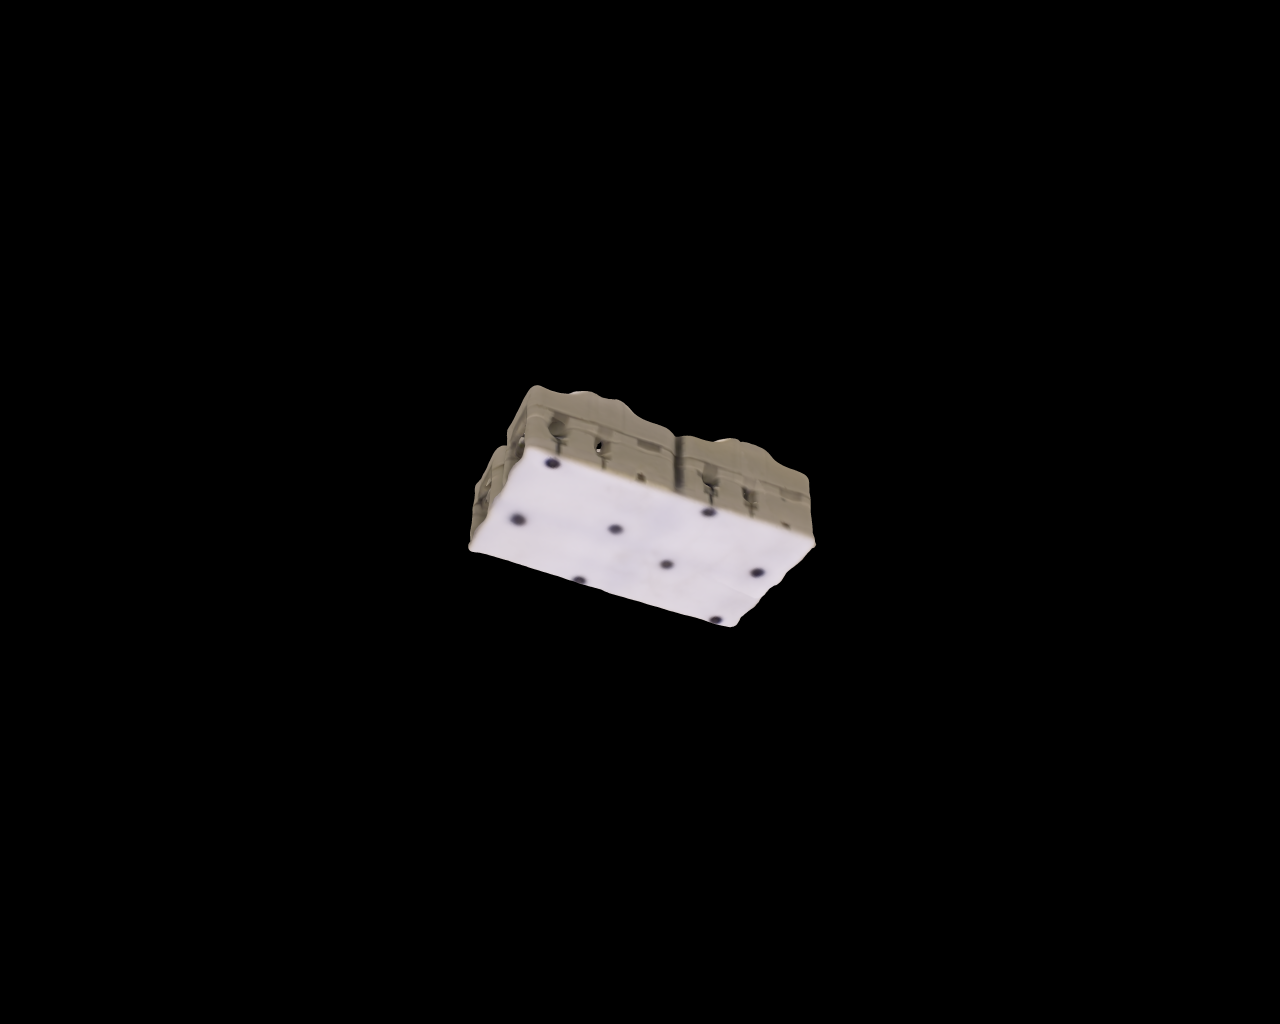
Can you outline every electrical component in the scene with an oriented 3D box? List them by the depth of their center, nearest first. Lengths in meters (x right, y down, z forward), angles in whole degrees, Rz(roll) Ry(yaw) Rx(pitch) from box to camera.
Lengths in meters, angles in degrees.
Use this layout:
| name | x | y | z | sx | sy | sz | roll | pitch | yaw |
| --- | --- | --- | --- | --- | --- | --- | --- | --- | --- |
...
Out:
| name | x | y | z | sx | sy | sz | roll | pitch | yaw |
| --- | --- | --- | --- | --- | --- | --- | --- | --- | --- |
| electrical component | 0.001 | -0.003 | 0.650 | 0.186 | 0.060 | 0.105 | 18 | -44 | -19 |
